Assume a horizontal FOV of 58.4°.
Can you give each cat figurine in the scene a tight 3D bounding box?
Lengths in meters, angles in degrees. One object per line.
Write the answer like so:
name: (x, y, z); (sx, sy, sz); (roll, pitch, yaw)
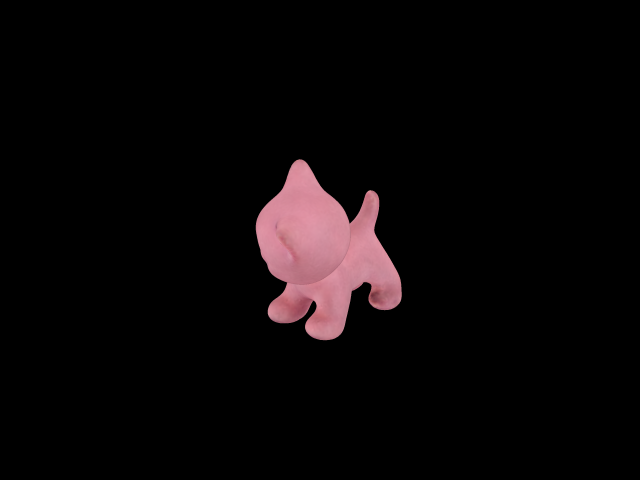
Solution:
cat figurine: (0.004, 0.001, 0.400); (0.067, 0.118, 0.128); (17, 27, 38)
